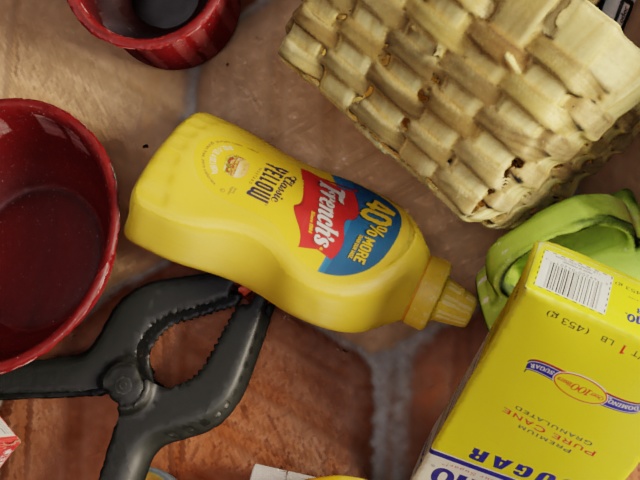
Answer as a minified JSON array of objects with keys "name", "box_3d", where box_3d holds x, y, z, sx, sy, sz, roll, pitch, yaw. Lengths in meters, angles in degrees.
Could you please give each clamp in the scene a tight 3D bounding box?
[{"name":"clamp","box_3d":[-0.105,0.097,0.612,0.210,0.036,0.164,-33,73,0]}]

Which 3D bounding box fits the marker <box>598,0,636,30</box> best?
[{"name":"marker","box_3d":[0.155,-0.097,0.615,0.020,0.020,0.121,22,88,7]}]

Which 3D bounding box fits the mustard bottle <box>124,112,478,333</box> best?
[{"name":"mustard bottle","box_3d":[-0.004,0.000,0.590,0.191,0.096,0.058,25,130,5]}]

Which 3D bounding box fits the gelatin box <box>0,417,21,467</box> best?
[{"name":"gelatin box","box_3d":[-0.221,0.111,0.602,0.089,0.030,0.073,42,100,21]}]

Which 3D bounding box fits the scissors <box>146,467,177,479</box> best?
[{"name":"scissors","box_3d":[-0.058,0.195,0.593,0.202,0.016,0.096,18,79,21]}]

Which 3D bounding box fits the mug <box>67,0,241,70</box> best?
[{"name":"mug","box_3d":[-0.083,-0.154,0.611,0.093,0.081,0.117,39,90,7]}]

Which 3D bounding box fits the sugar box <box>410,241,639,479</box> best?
[{"name":"sugar box","box_3d":[0.115,0.088,0.539,0.093,0.048,0.176,25,131,7]}]

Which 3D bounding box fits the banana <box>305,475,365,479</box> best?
[{"name":"banana","box_3d":[0.066,0.178,0.573,0.197,0.069,0.037,40,106,-6]}]

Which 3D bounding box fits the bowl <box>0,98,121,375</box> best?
[{"name":"bowl","box_3d":[-0.176,0.003,0.610,0.162,0.055,0.162,-5,73,17]}]
